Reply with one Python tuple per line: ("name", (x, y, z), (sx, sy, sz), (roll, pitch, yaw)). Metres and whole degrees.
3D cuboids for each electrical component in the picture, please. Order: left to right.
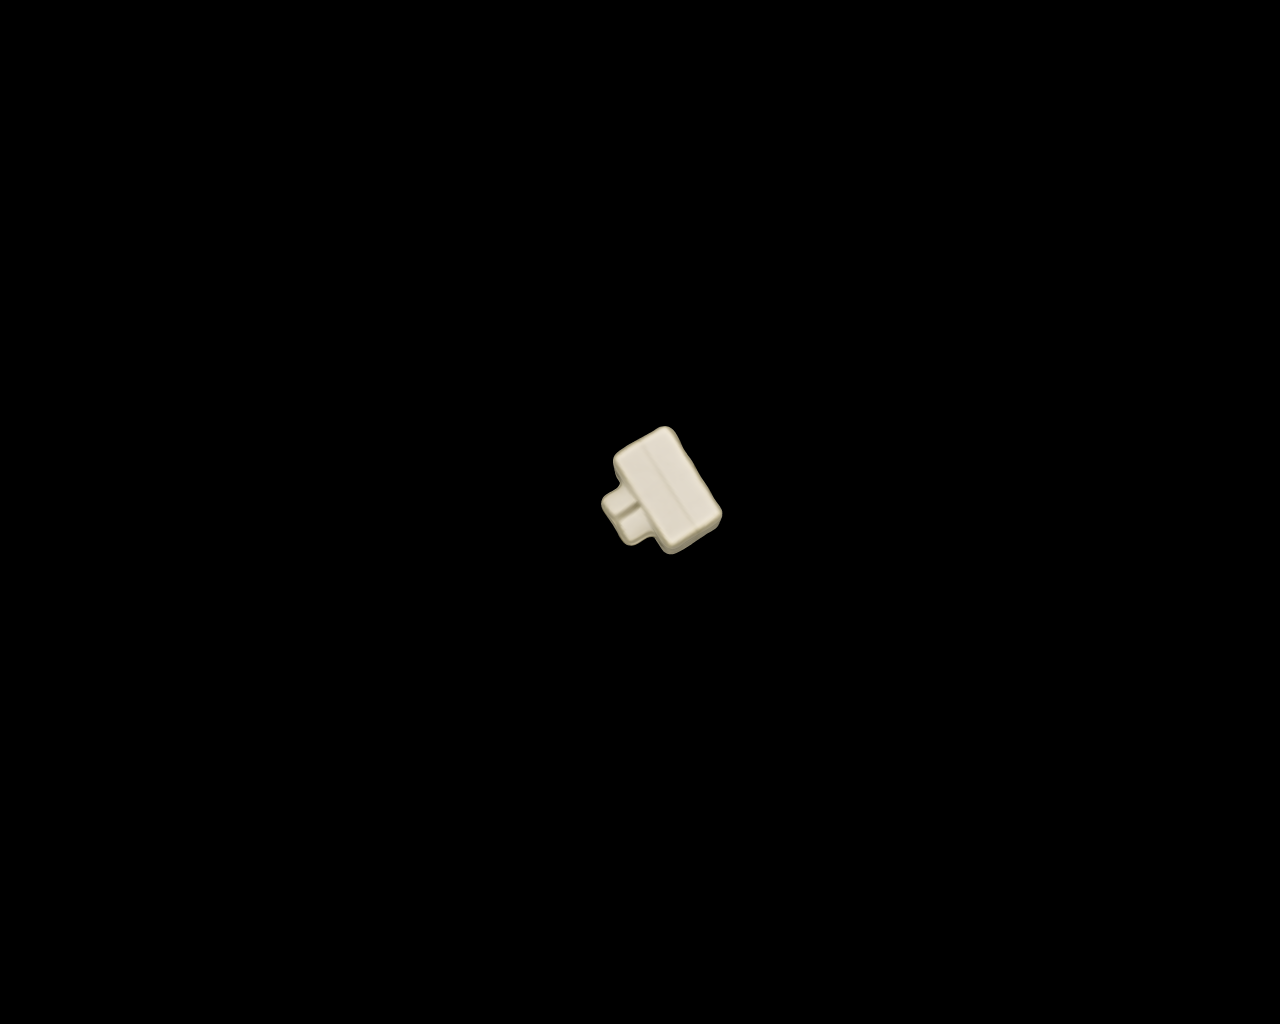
("electrical component", (0.001, -0.003, 0.650), (0.077, 0.066, 0.047), (-31, -7, -5))
